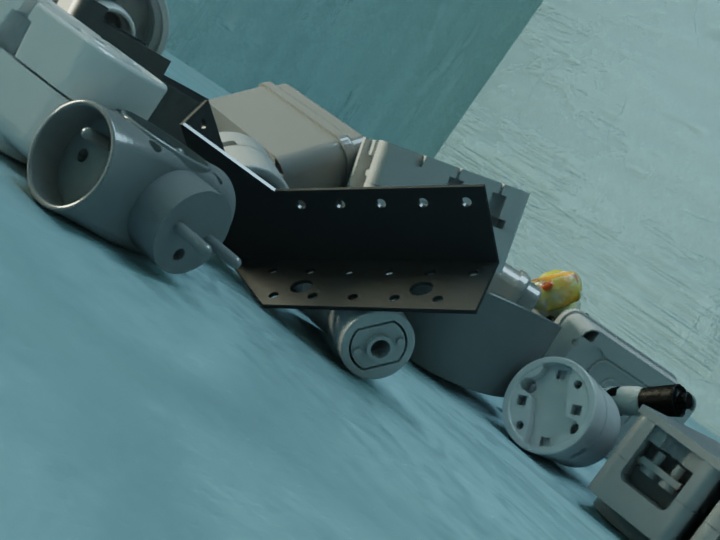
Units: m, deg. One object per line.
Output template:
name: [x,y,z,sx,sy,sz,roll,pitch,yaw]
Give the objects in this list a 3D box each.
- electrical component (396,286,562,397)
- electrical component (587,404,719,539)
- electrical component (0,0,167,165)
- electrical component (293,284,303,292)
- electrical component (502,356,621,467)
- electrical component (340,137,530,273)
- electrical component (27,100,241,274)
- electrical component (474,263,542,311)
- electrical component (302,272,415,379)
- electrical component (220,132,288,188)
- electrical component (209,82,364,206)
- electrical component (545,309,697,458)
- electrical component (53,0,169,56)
electrical component: [0.067,0.032,0.647,0.099,0.064,0.099,22,13,-5]
electrical component: [0.205,0.141,0.594,0.105,0.060,0.186,38,6,32]
electrical component: [-0.139,-0.081,0.458,0.095,0.059,0.054,37,6,20]
electrical component: [-0.015,0.000,0.576,0.043,0.043,0.081,31,6,-31]
electrical component: [0.115,0.082,0.607,0.055,0.055,0.047,39,4,40]
electrical component: [0.039,-0.032,0.598,0.089,0.055,0.050,18,5,-17]
electrical component: [-0.077,-0.025,0.420,0.079,0.044,0.077,38,6,31]
electrical component: [0.084,0.028,0.756,0.057,0.078,0.113,33,5,6]
electrical component: [0.001,0.023,0.503,0.044,0.044,0.065,32,11,-25]
electrical component: [-0.066,-0.040,0.569,0.055,0.055,0.047,31,10,-32]
electrical component: [-0.045,-0.060,0.656,0.057,0.078,0.113,-19,37,-25]
electrical component: [0.183,0.090,0.811,0.113,0.078,0.057,33,9,-14]
electrical component: [-0.192,-0.183,0.788,0.108,0.108,0.060,30,13,-40]
